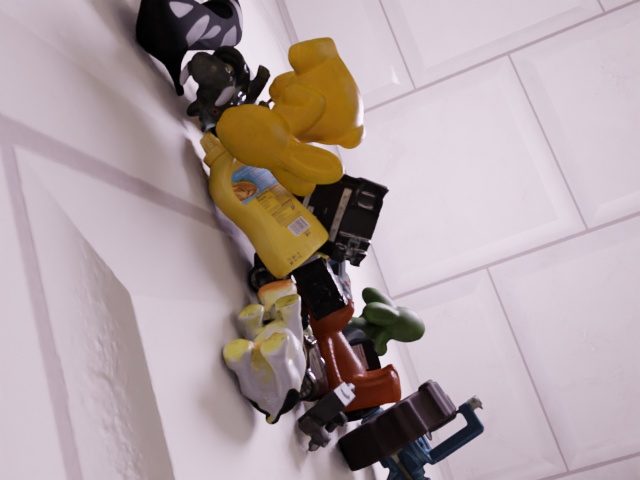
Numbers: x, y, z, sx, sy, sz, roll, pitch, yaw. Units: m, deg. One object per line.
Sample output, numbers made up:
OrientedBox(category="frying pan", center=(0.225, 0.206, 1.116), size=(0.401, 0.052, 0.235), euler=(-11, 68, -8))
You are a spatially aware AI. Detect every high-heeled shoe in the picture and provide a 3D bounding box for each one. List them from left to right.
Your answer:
OrientedBox(category="high-heeled shoe", center=(-0.155, -0.289, 0.656), size=(0.145, 0.086, 0.249), euler=(90, 9, -52))

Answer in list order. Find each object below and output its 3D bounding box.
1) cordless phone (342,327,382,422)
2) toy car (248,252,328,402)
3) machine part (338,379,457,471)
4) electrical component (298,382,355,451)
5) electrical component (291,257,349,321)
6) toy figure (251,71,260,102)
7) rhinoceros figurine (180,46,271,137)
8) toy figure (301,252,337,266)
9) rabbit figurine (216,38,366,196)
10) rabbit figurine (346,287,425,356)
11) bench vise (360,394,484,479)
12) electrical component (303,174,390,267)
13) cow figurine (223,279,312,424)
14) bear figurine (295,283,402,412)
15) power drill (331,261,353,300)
OrientedBox(category="cordless phone", center=(0.056, 0.219, 0.937), size=(0.184, 0.089, 0.146), euler=(152, -80, -89))
OrientedBox(category="toy car", center=(-0.036, 0.106, 0.687), size=(0.089, 0.053, 0.202), euler=(-6, 77, -78))
OrientedBox(category="machine part", center=(0.111, 0.271, 0.792), size=(0.056, 0.179, 0.179), euler=(58, 5, 17))
OrientedBox(category="electrical component", center=(0.011, 0.218, 0.665), size=(0.045, 0.078, 0.102), euler=(52, 6, 13))
OrientedBox(category="electrical component", center=(0.003, 0.063, 0.720), size=(0.075, 0.048, 0.119), euler=(63, 0, 3))
OrientedBox(category="toy figure", center=(-0.127, -0.231, 0.869), size=(0.057, 0.064, 0.154), euler=(104, -26, -50))
OrientedBox(category="rhinoceros figurine", center=(-0.120, -0.179, 0.675), size=(0.073, 0.112, 0.190), euler=(34, -10, 5))
OrientedBox(category="toy figure", center=(-0.004, -0.001, 0.853), size=(0.180, 0.082, 0.089), euler=(-19, 62, -47))
OrientedBox(category="rabbit figurine", center=(-0.038, -0.131, 0.634), size=(0.122, 0.173, 0.162), euler=(-16, -79, 57))
OrientedBox(category="rabbit figurine", center=(0.116, 0.170, 1.058), size=(0.121, 0.170, 0.158), euler=(-92, 160, -64))
OrientedBox(category="bench vise", center=(0.193, 0.364, 0.934), size=(0.224, 0.240, 0.128), euler=(56, 7, 26))
OrientedBox(category="electrical component", center=(0.023, -0.035, 0.730), size=(0.058, 0.114, 0.134), euler=(19, 5, -31))
OrientedBox(category="cow figurine", center=(-0.043, 0.110, 0.574), size=(0.167, 0.068, 0.098), euler=(-76, 151, -67))
OrientedBox(category="bear figurine", center=(0.035, 0.144, 0.788), size=(0.120, 0.132, 0.196), euler=(47, 29, -78))
OrientedBox(category="power drill", center=(0.033, 0.042, 0.996), size=(0.232, 0.086, 0.207), euler=(-56, 142, -85))
